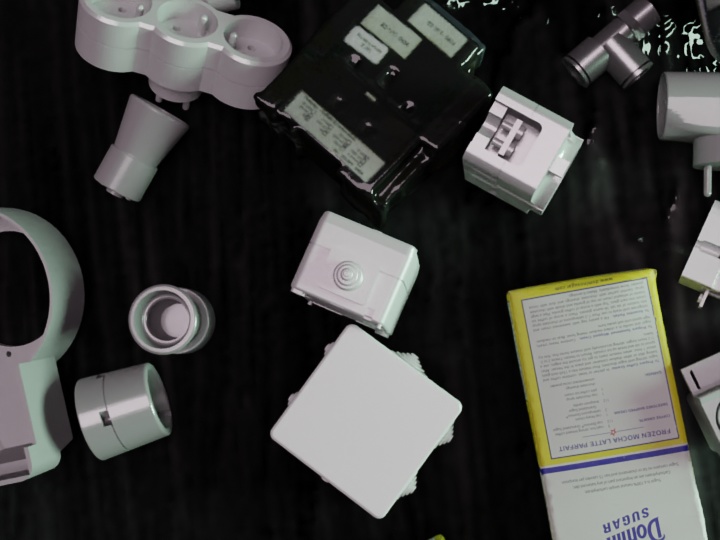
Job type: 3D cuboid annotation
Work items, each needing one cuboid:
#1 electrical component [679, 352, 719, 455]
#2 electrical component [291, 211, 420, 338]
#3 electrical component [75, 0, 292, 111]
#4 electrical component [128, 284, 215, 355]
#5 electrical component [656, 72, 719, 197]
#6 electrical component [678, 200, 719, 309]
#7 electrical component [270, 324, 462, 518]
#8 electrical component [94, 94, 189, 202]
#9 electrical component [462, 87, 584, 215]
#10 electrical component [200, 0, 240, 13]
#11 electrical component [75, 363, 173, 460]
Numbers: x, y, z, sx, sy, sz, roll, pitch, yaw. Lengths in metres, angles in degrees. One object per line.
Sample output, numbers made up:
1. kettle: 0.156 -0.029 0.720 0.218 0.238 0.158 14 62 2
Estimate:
1. electrical component: 0.265 0.071 0.651 0.121 0.063 0.078 -25 83 4
2. electrical component: 0.000 0.000 0.670 0.062 0.096 0.061 23 85 8
3. electrical component: -0.120 -0.136 0.713 0.138 0.073 0.052 15 46 -7
4. electrical component: -0.121 0.033 0.703 0.045 0.055 0.045 0 86 6
5. electrical component: 0.229 -0.085 0.677 0.077 0.043 0.079 1 86 7
6. electrical component: 0.235 -0.003 0.670 0.055 0.048 0.066 24 88 15
7. electrical component: 0.006 0.095 0.687 0.100 0.048 0.099 36 91 8
8. electrical component: -0.150 -0.079 0.722 0.044 0.044 0.065 31 95 8
9. electrical component: 0.101 -0.070 0.667 0.056 0.089 0.050 30 90 8
10. electrical component: -0.082 -0.198 0.720 0.055 0.045 0.045 -13 84 6
11. electrical component: -0.153 0.091 0.704 0.047 0.055 0.055 -18 84 1
